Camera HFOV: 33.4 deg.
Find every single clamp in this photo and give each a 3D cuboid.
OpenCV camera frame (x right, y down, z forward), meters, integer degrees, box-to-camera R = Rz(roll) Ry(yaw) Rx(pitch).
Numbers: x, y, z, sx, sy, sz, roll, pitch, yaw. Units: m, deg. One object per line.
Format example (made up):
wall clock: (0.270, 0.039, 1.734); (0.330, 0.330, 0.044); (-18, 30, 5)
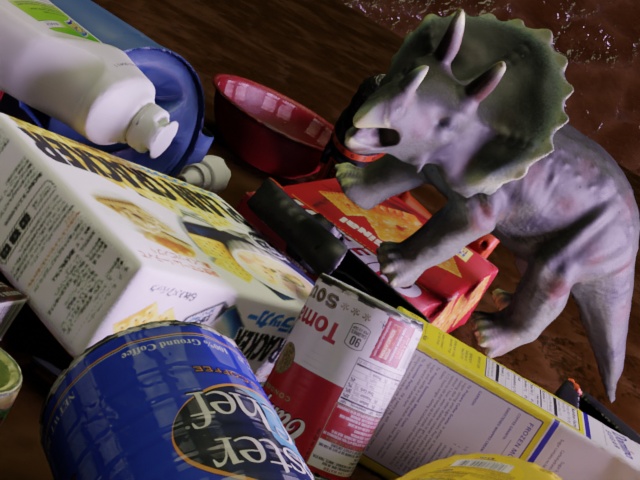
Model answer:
clamp: (0.214, 0.166, 0.808); (0.164, 0.036, 0.210); (21, 18, -22)
clamp: (-0.005, 0.001, 0.711); (0.172, 0.039, 0.120); (39, -7, 38)

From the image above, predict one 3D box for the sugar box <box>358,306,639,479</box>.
sugar box: (0.100, 0.126, 0.658); (0.176, 0.093, 0.048); (30, 19, -1)

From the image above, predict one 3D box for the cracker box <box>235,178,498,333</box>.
cracker box: (0.037, 0.019, 0.877); (0.164, 0.072, 0.213); (35, 20, 17)

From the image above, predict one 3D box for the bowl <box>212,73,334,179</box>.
bowl: (-0.050, -0.111, 1.113); (0.162, 0.055, 0.162); (26, 19, -10)

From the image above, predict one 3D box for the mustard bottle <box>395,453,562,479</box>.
mustard bottle: (0.064, 0.146, 0.534); (0.096, 0.058, 0.191); (3, -3, 24)

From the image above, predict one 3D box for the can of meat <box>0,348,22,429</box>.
can of meat: (-0.168, 0.078, 0.392); (0.057, 0.084, 0.101); (36, 19, 21)

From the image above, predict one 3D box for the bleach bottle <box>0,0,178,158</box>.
bleach bottle: (-0.200, -0.131, 0.670); (0.251, 0.068, 0.102); (35, 20, 8)

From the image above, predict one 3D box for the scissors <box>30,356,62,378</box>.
scissors: (-0.057, 0.116, 0.570); (0.202, 0.016, 0.096); (37, 18, 21)

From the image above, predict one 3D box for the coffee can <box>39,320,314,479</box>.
coffee can: (-0.051, 0.114, 0.443); (0.102, 0.103, 0.140); (16, 22, -35)

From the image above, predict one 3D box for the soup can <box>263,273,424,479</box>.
soup can: (0.007, 0.078, 0.601); (0.068, 0.102, 0.068); (27, -1, 0)

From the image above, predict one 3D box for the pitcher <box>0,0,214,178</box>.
pitcher: (-0.202, -0.133, 0.847); (0.144, 0.149, 0.243); (-33, 50, -21)

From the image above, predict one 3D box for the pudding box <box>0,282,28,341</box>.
pudding box: (-0.198, 0.022, 0.493); (0.090, 0.039, 0.113); (29, -1, 3)

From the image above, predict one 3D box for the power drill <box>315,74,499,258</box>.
power drill: (0.085, -0.047, 0.993); (0.188, 0.185, 0.057); (41, 56, 11)

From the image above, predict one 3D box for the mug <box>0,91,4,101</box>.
mug: (-0.266, -0.098, 0.713); (0.093, 0.082, 0.117); (6, 29, -51)

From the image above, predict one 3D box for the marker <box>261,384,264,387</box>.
marker: (-0.047, 0.092, 0.621); (0.020, 0.020, 0.120); (42, 16, 33)
